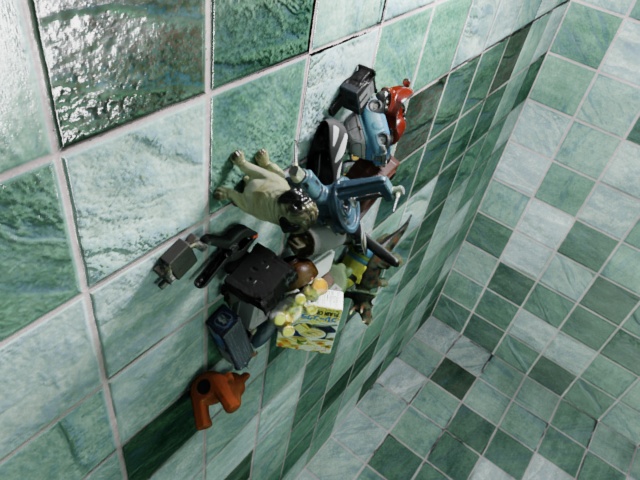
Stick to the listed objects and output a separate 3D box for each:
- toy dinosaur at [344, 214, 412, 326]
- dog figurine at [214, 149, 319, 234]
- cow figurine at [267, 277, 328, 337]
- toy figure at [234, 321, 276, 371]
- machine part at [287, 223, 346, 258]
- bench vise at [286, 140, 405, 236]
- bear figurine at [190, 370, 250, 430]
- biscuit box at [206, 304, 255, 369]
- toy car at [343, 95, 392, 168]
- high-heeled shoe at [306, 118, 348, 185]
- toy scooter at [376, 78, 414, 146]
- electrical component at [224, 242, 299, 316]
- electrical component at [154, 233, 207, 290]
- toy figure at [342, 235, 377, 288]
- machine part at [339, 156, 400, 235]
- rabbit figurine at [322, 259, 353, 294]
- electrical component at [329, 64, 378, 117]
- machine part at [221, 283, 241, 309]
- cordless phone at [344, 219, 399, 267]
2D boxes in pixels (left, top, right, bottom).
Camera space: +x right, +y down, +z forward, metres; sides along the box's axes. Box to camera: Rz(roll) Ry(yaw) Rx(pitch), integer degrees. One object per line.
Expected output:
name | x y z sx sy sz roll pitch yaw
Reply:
toy dinosaur | 0.189 0.088 1.851 0.192 0.131 0.404 -7 120 -63
dog figurine | -0.068 -0.071 0.975 0.172 0.191 0.121 -21 138 -59
cow figurine | -0.055 0.156 1.325 0.167 0.098 0.068 -43 110 -15
toy figure | -0.172 0.267 1.384 0.154 0.064 0.058 -51 -165 -4
machine part | -0.003 -0.004 1.354 0.243 0.079 0.079 -16 134 -60
bench vise | 0.047 -0.094 1.088 0.223 0.241 0.129 56 37 -41
bear figurine | -0.236 0.387 1.326 0.120 0.132 0.195 -32 153 4
biscuit box | -0.207 0.229 1.255 0.063 0.059 0.202 -46 156 -25
toy car | 0.103 -0.239 1.223 0.103 0.161 0.109 -10 156 2
high-heeled shoe | -0.010 -0.138 1.163 0.248 0.086 0.145 -62 156 -3
toy scooter | 0.185 -0.324 1.337 0.135 0.075 0.183 -50 153 -21
electrical component | -0.130 0.075 1.111 0.115 0.134 0.058 -51 157 -24
electrical component | -0.245 0.038 0.940 0.102 0.045 0.078 -46 154 -27
toy figure | 0.107 0.065 1.681 0.180 0.082 0.089 -57 147 10
machine part | 0.099 -0.121 1.324 0.201 0.087 0.201 -45 174 -49
rabbit figurine | 0.017 0.126 1.569 0.159 0.121 0.170 -58 177 -19
electrical component | 0.071 -0.308 1.149 0.119 0.048 0.074 -52 157 -18
machine part | -0.156 0.094 1.180 0.139 0.084 0.039 -32 175 -32
cordless phone | 0.149 0.009 1.555 0.089 0.184 0.146 -48 157 -12
